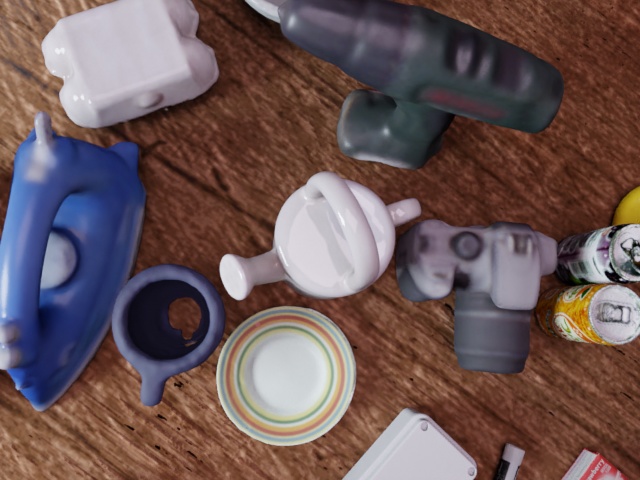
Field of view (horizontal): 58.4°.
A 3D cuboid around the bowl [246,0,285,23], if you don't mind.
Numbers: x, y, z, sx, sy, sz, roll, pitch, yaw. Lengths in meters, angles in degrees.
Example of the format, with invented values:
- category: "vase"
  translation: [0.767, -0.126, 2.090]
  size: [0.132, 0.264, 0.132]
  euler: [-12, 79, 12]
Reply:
- category: "bowl"
  translation: [-0.018, -0.281, 0.573]
  size: [0.167, 0.074, 0.167]
  euler: [1, 83, -6]

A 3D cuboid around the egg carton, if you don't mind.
- category: "egg carton"
  translation: [-0.178, -0.170, 0.546]
  size: [0.150, 0.069, 0.107]
  euler: [-23, 86, -8]

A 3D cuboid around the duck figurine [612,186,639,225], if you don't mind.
- category: "duck figurine"
  translation: [0.355, -0.024, 0.576]
  size: [0.077, 0.086, 0.104]
  euler: [43, 81, 0]

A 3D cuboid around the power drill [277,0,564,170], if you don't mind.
- category: "power drill"
  translation: [0.074, -0.128, 0.497]
  size: [0.229, 0.208, 0.076]
  euler: [10, 82, -4]

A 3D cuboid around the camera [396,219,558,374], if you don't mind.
- category: "camera"
  translation: [0.150, 0.054, 0.538]
  size: [0.143, 0.100, 0.137]
  euler: [4, 83, -5]

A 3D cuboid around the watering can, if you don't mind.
- category: "watering can"
  translation: [0.005, 0.004, 0.482]
  size: [0.173, 0.194, 0.101]
  euler: [-44, 89, -9]

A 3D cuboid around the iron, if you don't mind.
- category: "iron"
  translation: [-0.230, 0.024, 0.482]
  size: [0.118, 0.141, 0.258]
  euler: [8, 83, -5]

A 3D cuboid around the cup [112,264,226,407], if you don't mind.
- category: "cup"
  translation: [-0.130, 0.083, 0.509]
  size: [0.091, 0.095, 0.118]
  euler: [11, 82, -4]
